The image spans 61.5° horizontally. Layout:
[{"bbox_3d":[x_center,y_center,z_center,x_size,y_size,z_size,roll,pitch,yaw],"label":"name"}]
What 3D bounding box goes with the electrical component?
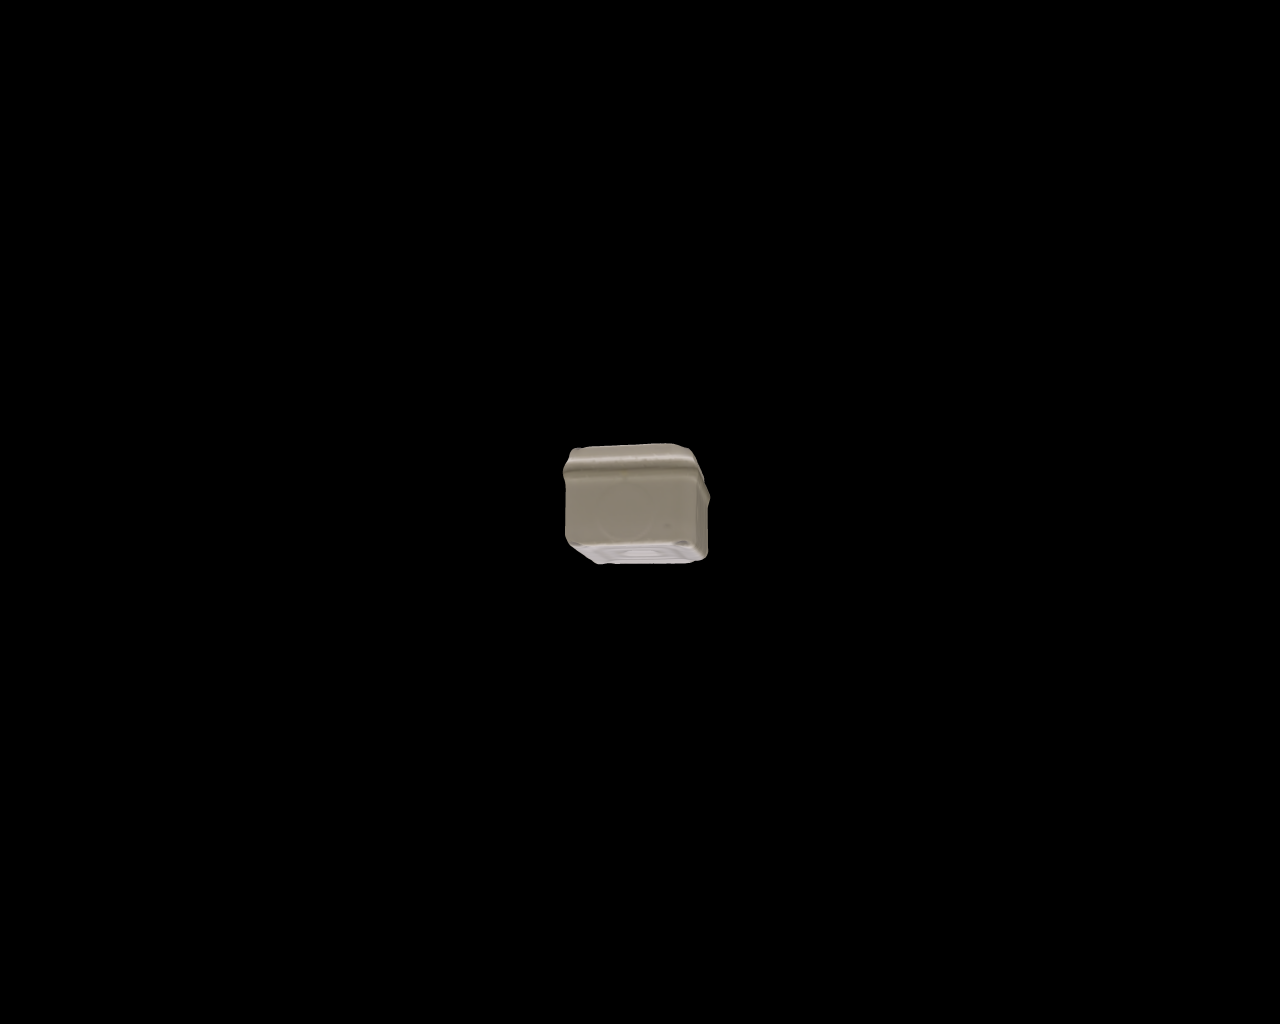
[{"bbox_3d":[0.001,-0.003,0.650,0.078,0.057,0.113,-1,-9,7],"label":"electrical component"}]
